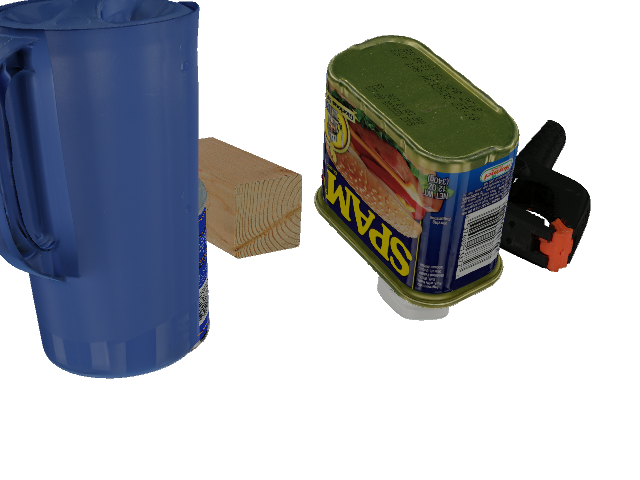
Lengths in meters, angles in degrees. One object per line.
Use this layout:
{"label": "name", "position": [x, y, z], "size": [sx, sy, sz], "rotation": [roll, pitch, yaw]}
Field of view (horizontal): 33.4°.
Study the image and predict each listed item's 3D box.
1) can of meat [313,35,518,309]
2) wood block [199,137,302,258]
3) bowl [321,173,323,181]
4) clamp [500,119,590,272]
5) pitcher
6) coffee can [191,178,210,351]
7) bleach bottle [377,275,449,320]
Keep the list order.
{"label": "can of meat", "position": [0.042, -0.034, 0.491], "size": [0.057, 0.084, 0.102], "rotation": [-23, 49, -24]}
{"label": "wood block", "position": [-0.117, -0.056, 1.287], "size": [0.090, 0.090, 0.206], "rotation": [-11, 23, -33]}
{"label": "bowl", "position": [0.080, -0.034, 1.037], "size": [0.162, 0.055, 0.162], "rotation": [3, 24, -1]}
{"label": "clamp", "position": [0.116, -0.040, 0.743], "size": [0.164, 0.036, 0.210], "rotation": [-1, 27, -5]}
{"label": "pitcher", "position": [-0.146, -0.033, 0.694], "size": [0.149, 0.243, 0.145], "rotation": [-7, 22, -16]}
{"label": "coffee can", "position": [-0.147, 0.019, 0.912], "size": [0.103, 0.140, 0.103], "rotation": [2, 35, -1]}
{"label": "bleach bottle", "position": [0.122, -0.041, 1.236], "size": [0.068, 0.251, 0.103], "rotation": [-1, 22, -22]}
